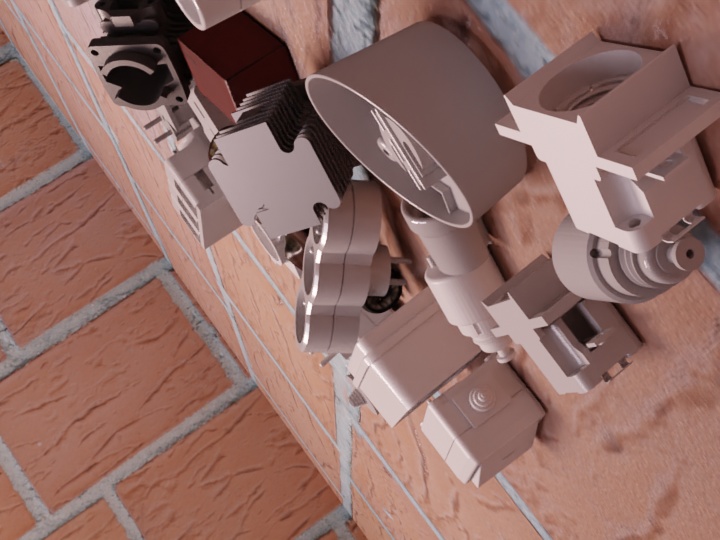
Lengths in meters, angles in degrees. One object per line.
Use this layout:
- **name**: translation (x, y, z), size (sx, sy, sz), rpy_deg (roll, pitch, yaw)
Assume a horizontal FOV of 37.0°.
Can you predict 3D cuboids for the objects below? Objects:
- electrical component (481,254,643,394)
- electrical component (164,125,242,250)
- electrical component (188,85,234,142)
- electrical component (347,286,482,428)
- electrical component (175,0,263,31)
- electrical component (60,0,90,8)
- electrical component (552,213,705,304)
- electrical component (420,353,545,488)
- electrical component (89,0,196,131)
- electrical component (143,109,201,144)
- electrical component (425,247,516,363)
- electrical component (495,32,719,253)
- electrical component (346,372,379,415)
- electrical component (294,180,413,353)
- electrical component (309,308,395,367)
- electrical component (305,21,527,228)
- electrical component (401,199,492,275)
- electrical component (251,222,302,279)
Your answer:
- **electrical component**: translation (0.099, 0.026, 0.524), size (0.063, 0.042, 0.081), rpy_deg (54, 169, 0)
- **electrical component**: translation (-0.124, -0.083, 0.979), size (0.061, 0.089, 0.150), rpy_deg (54, 168, 6)
- **electrical component**: translation (-0.096, -0.118, 0.872), size (0.089, 0.050, 0.056), rpy_deg (58, 167, -12)
- **electrical component**: translation (0.038, 0.063, 0.770), size (0.057, 0.078, 0.113), rpy_deg (51, 167, 9)
- **electrical component**: translation (-0.095, -0.187, 0.693), size (0.055, 0.047, 0.055), rpy_deg (52, 167, 17)
- **electrical component**: translation (-0.181, -0.238, 0.744), size (0.109, 0.109, 0.056), rpy_deg (39, 157, 52)
- **electrical component**: translation (0.106, -0.007, 0.415), size (0.040, 0.040, 0.078), rpy_deg (58, 168, -10)
- **electrical component**: translation (0.085, 0.104, 0.735), size (0.061, 0.062, 0.096), rpy_deg (52, 167, 16)
- **electrical component**: translation (-0.185, -0.224, 0.910), size (0.105, 0.060, 0.186), rpy_deg (47, 165, 36)
- **electrical component**: translation (-0.167, -0.146, 1.011), size (0.083, 0.076, 0.047), rpy_deg (51, 167, 21)
- **electrical component**: translation (0.069, 0.020, 0.627), size (0.078, 0.040, 0.040), rpy_deg (60, 167, -20)
- **electrical component**: translation (0.090, -0.044, 0.377), size (0.063, 0.042, 0.081), rpy_deg (58, 169, -28)
- **electrical component**: translation (0.025, 0.084, 0.868), size (0.043, 0.081, 0.043), rpy_deg (52, 167, 17)
- **electrical component**: translation (0.000, 0.000, 0.760), size (0.052, 0.074, 0.138), rpy_deg (-106, 23, -53)
- **electrical component**: translation (-0.011, 0.050, 0.911), size (0.083, 0.076, 0.047), rpy_deg (44, 176, 44)
- **electrical component**: translation (0.028, -0.065, 0.502), size (0.099, 0.064, 0.099), rpy_deg (52, 168, 16)
- **electrical component**: translation (0.049, -0.025, 0.590), size (0.040, 0.040, 0.046), rpy_deg (41, 166, 50)
- **electrical component**: translation (-0.060, -0.042, 0.923), size (0.050, 0.056, 0.089), rpy_deg (45, 164, 39)
